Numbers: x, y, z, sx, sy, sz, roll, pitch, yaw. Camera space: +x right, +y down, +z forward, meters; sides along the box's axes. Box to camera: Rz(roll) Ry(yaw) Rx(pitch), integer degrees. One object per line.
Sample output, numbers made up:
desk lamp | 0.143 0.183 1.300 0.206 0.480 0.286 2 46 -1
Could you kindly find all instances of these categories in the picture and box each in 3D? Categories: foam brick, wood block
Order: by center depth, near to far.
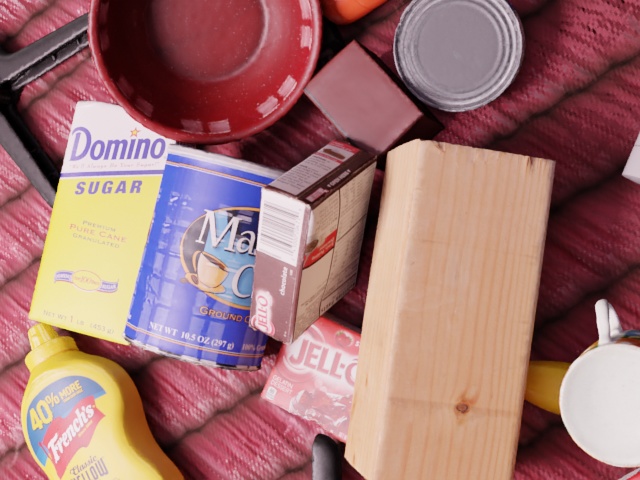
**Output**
wood block | 0.079 0.048 0.674 0.090 0.090 0.206 9 88 -8
foam brick | 0.038 -0.092 0.744 0.051 0.053 0.078 -45 71 14

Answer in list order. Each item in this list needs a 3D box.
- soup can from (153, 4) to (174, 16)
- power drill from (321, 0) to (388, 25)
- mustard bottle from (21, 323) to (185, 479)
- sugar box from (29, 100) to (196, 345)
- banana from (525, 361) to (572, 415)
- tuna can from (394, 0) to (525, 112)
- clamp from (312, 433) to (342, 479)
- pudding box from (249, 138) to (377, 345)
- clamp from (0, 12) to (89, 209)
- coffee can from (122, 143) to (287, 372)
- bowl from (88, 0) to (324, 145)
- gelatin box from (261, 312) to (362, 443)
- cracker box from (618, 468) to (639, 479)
soup can | -0.127 -0.204 0.821 0.069 0.068 0.102 -31 72 18
power drill | 0.049 -0.268 0.739 0.185 0.057 0.188 -28 72 32
mustard bottle | -0.175 0.147 0.814 0.096 0.058 0.192 -37 71 18
sugar box | -0.159 -0.015 0.825 0.093 0.048 0.176 12 92 17
banana | 0.213 0.078 0.654 0.198 0.037 0.069 -25 82 25
tuna can | 0.095 -0.131 0.719 0.086 0.033 0.086 3 102 16
clamp | 0.002 0.223 0.737 0.120 0.039 0.171 -45 75 20
pudding box | -0.005 0.001 0.710 0.039 0.089 0.113 25 127 21
clamp | -0.269 -0.111 0.893 0.210 0.036 0.164 6 88 23
coffee can | -0.074 0.012 0.756 0.103 0.102 0.140 15 91 25
bowl | -0.080 -0.151 0.752 0.162 0.055 0.162 -2 109 -6
gelatin box | 0.011 0.096 0.749 0.089 0.030 0.073 25 95 24
cracker box | 0.219 0.212 0.621 0.214 0.072 0.164 -36 72 18
